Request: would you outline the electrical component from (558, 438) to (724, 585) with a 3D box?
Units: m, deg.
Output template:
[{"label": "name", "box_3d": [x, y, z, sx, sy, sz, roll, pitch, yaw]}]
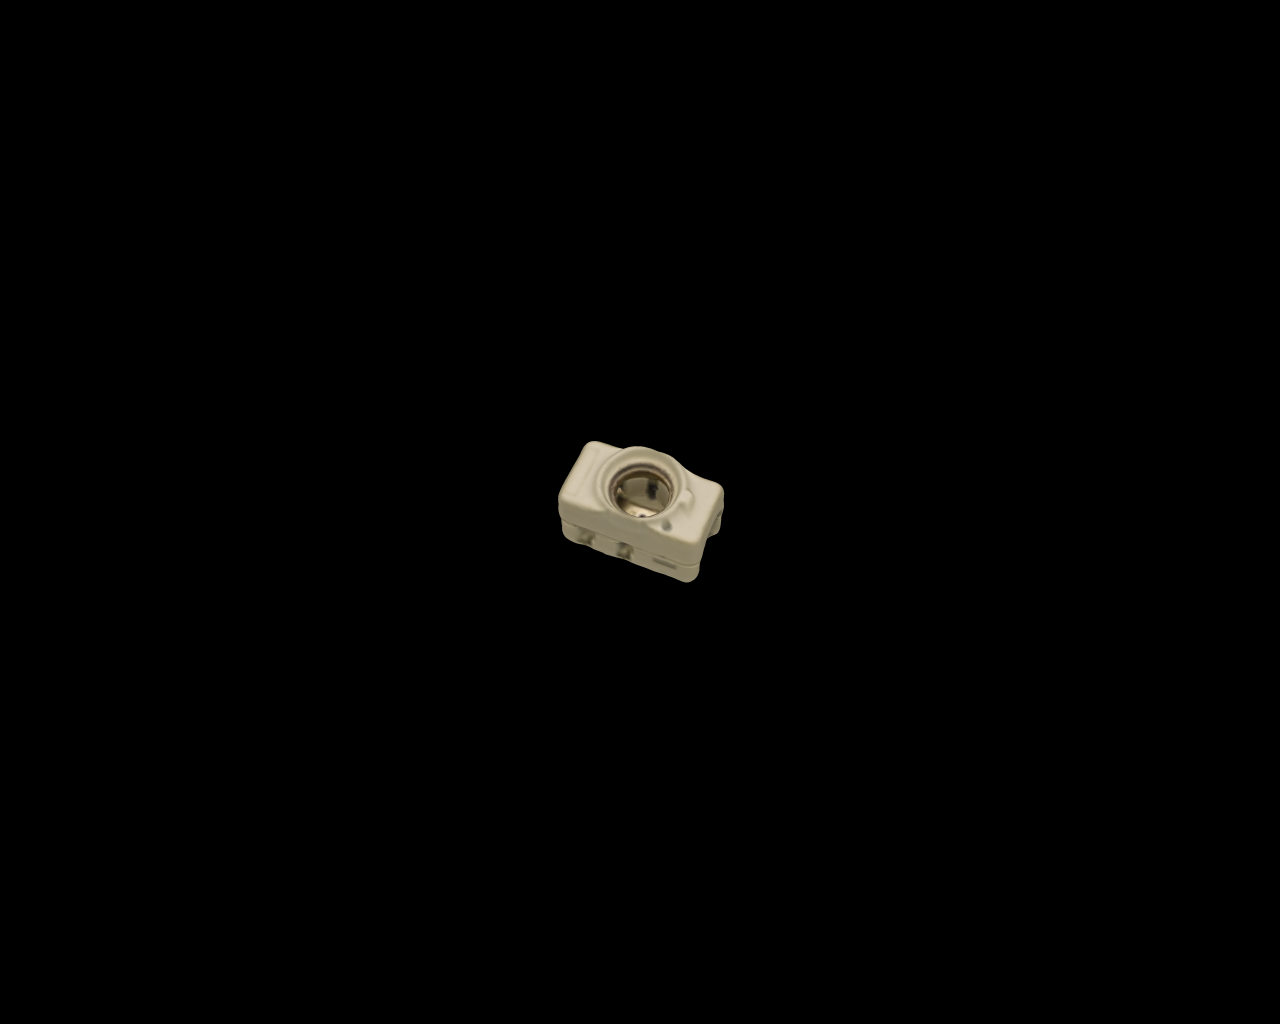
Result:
[{"label": "electrical component", "box_3d": [0.001, -0.003, 0.650, 0.089, 0.050, 0.055, 20, -31, 13]}]
